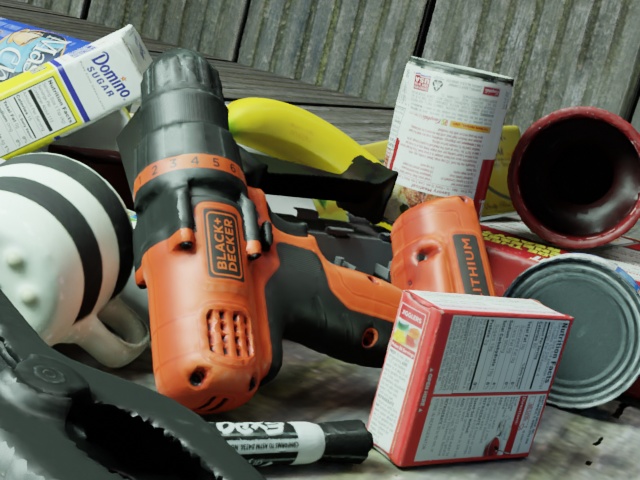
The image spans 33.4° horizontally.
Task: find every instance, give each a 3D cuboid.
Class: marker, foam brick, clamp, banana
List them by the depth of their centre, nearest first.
[{"bbox_3d":[-0.099,0.056,0.326,0.210,0.036,0.164,30,14,15],"label":"clamp"},{"bbox_3d":[-0.028,0.081,0.422,0.120,0.020,0.020,6,14,-35],"label":"marker"},{"bbox_3d":[0.005,-0.043,0.702,0.197,0.069,0.037,28,-36,-28],"label":"banana"},{"bbox_3d":[-0.146,-0.033,0.733,0.078,0.051,0.053,2,17,-45],"label":"foam brick"}]

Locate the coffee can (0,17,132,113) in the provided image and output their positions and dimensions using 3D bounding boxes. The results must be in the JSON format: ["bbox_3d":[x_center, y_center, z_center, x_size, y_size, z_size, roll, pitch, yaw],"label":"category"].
[{"bbox_3d":[-0.260,-0.145,0.997,0.140,0.103,0.102,18,12,17],"label":"coffee can"}]

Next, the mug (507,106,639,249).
[{"bbox_3d":[0.191,-0.043,0.729,0.117,0.093,0.081,1,4,16],"label":"mug"}]

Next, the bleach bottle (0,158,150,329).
[{"bbox_3d":[-0.147,0.000,0.559,0.251,0.068,0.102,19,14,9],"label":"bleach bottle"}]

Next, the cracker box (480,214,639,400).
[{"bbox_3d":[0.184,0.038,0.751,0.164,0.072,0.213,18,13,25],"label":"cracker box"}]

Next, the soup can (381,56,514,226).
[{"bbox_3d":[0.076,-0.057,0.662,0.068,0.102,0.068,12,12,-3],"label":"soup can"}]

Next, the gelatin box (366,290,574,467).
[{"bbox_3d":[0.068,0.063,0.488,0.089,0.073,0.030,5,15,-38],"label":"gelatin box"}]

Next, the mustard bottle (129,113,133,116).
[{"bbox_3d":[-0.212,-0.086,0.884,0.191,0.058,0.096,8,23,-28],"label":"mustard bottle"}]

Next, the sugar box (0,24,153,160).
[{"bbox_3d":[-0.189,-0.079,0.669,0.176,0.048,0.093,-27,17,2],"label":"sugar box"}]

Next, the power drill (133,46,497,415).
[{"bbox_3d":[-0.003,0.001,0.526,0.187,0.184,0.057,10,-31,-32],"label":"power drill"}]

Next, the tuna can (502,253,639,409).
[{"bbox_3d":[0.144,0.050,0.607,0.086,0.086,0.033,18,11,18],"label":"tuna can"}]
